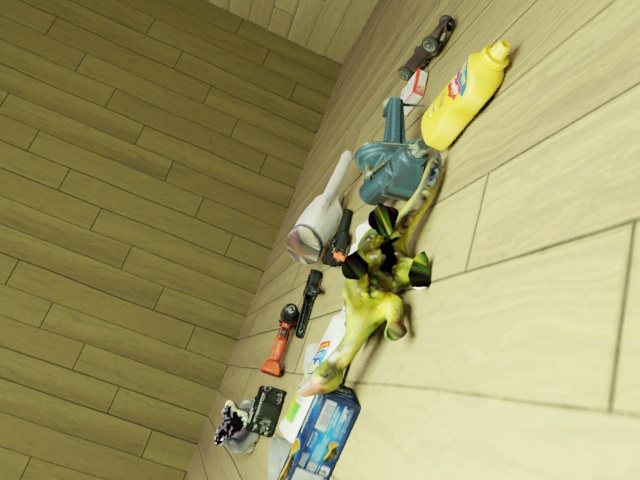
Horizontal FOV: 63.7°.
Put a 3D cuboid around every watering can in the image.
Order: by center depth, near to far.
[{"bbox_3d":[0.004,-0.070,1.392,0.104,0.229,0.339,27,-36,10],"label":"watering can"}]

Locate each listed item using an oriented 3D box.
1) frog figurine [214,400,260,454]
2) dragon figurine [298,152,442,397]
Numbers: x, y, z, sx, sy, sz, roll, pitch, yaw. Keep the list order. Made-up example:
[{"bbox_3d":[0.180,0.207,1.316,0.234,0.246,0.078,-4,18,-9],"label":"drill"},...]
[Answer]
[{"bbox_3d":[-0.201,0.509,1.398,0.122,0.140,0.156,-16,-32,14],"label":"frog figurine"},{"bbox_3d":[0.085,0.064,0.814,0.122,0.418,0.238,31,-30,3],"label":"dragon figurine"}]
